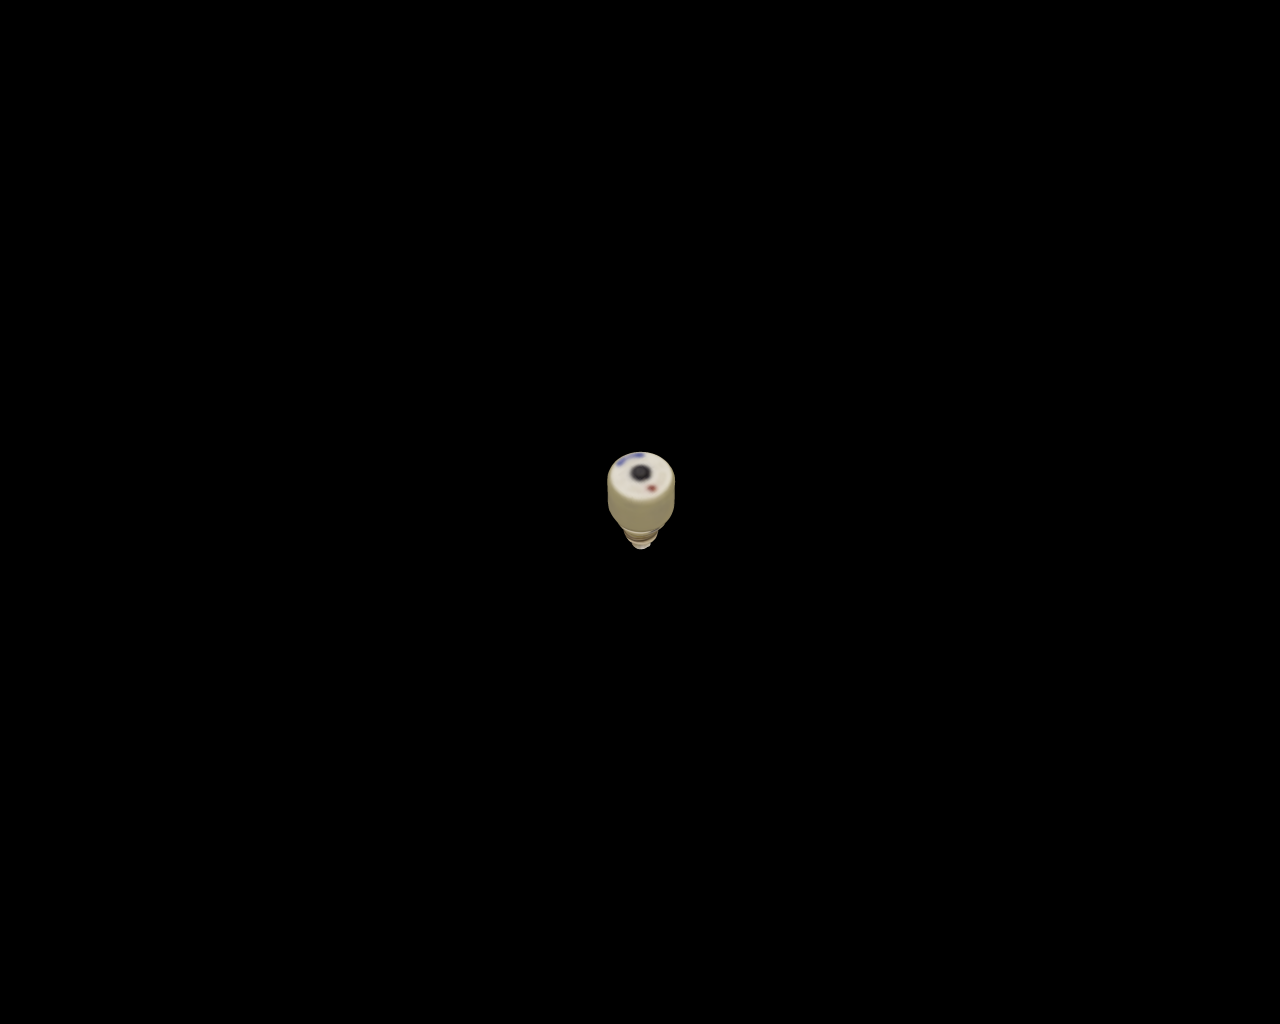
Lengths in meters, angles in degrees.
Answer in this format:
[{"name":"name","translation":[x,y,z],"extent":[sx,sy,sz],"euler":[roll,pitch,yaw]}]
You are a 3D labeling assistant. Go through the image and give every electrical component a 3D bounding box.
[{"name":"electrical component","translation":[0.001,-0.003,0.650],"extent":[0.040,0.040,0.078],"euler":[0,-36,0]}]
